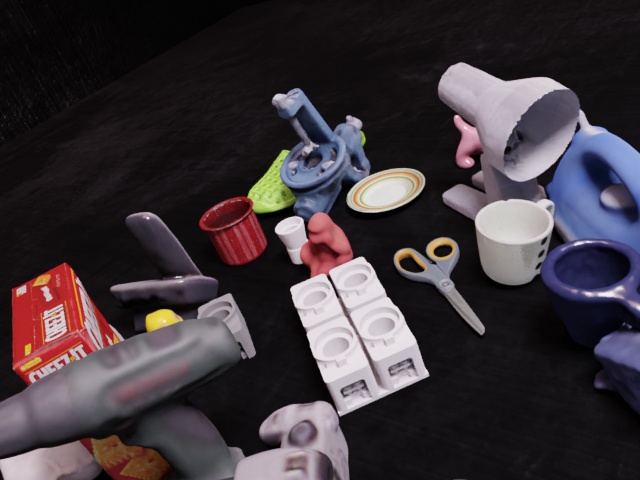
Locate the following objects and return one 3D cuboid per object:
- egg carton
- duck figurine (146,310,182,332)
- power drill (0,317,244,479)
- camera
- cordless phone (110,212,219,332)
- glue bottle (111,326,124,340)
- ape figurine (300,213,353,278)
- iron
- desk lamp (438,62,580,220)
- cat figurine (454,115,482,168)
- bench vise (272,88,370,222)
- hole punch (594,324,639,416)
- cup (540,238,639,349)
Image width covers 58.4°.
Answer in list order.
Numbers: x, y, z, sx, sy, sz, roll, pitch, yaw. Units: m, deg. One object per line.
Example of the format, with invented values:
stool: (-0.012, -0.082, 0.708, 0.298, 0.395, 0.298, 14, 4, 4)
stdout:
egg carton: (-0.316, 0.239, 0.668, 0.107, 0.069, 0.149, -37, 34, -24)
duck figurine: (-0.199, 0.128, 0.752, 0.104, 0.086, 0.078, -1, 37, 30)
power drill: (-0.163, 0.181, 0.531, 0.230, 0.209, 0.075, -33, 33, -17)
camera: (-0.047, 0.220, 0.505, 0.136, 0.101, 0.143, -15, 32, 11)
cordless phone: (-0.244, 0.038, 0.822, 0.147, 0.185, 0.094, -9, 33, 20)
glue bottle: (-0.320, 0.118, 0.758, 0.078, 0.173, 0.037, -28, 32, -11)
ape figurine: (0.007, 0.003, 0.814, 0.077, 0.092, 0.076, 8, 42, 40)
iron: (0.342, -0.043, 0.633, 0.118, 0.142, 0.258, -18, 31, 5)
desk lamp: (0.233, -0.121, 0.751, 0.118, 0.214, 0.202, -30, 32, -13)
cat figurine: (0.273, -0.179, 0.909, 0.127, 0.118, 0.067, 4, 39, 35)
bench vise: (-0.008, -0.167, 0.961, 0.121, 0.220, 0.207, -6, 34, 23)
hole punch: (0.301, 0.097, 0.491, 0.109, 0.091, 0.101, -25, 31, -6)
cup: (0.274, 0.065, 0.553, 0.092, 0.095, 0.117, -24, 31, -5)
